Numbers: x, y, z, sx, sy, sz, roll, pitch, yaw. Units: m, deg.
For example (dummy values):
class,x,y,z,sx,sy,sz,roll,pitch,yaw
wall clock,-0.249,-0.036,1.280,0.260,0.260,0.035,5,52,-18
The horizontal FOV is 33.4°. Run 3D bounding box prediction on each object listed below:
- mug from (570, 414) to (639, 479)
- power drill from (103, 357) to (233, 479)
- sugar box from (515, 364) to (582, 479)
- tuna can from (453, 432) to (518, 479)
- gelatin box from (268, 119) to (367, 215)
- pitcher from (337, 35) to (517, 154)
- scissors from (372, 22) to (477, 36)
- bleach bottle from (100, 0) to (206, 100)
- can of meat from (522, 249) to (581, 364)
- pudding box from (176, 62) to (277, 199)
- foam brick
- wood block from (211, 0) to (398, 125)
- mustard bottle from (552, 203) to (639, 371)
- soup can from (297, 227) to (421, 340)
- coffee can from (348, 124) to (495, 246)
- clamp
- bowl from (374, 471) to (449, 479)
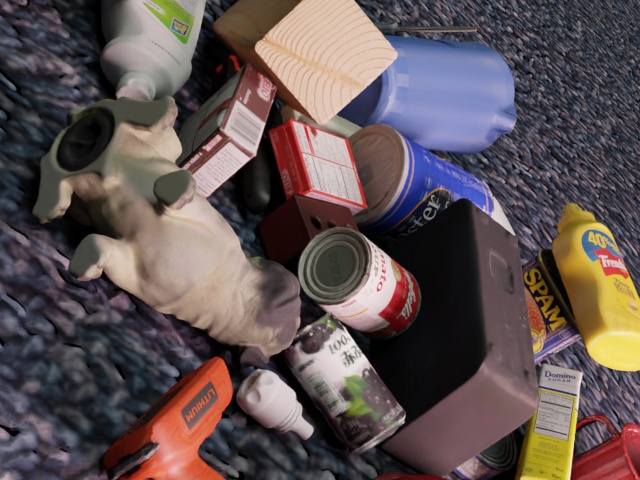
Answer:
class,x,y,z,sx,sy,sz,roll,pitch,yaw
mug,0.287,0.229,1.052,0.093,0.082,0.117,-12,68,-58
power drill,-0.038,0.171,0.691,0.187,0.057,0.184,51,30,-2
sugar box,0.201,0.197,0.959,0.048,0.093,0.176,11,28,10
tuna can,0.136,0.172,0.953,0.086,0.034,0.086,34,34,-28
gelatin box,-0.002,-0.062,0.953,0.089,0.030,0.073,13,54,-51
pitcher,0.095,-0.167,1.184,0.242,0.149,0.145,-4,76,-52
scissors,0.065,-0.238,1.191,0.201,0.016,0.096,-4,20,-8
bleach bottle,-0.152,-0.205,0.934,0.102,0.068,0.250,31,39,-26
can of meat,0.235,0.074,1.145,0.057,0.084,0.102,3,56,-52
pudding box,-0.084,-0.083,0.868,0.039,0.090,0.113,40,33,-18
foam brick,-0.006,0.001,0.923,0.078,0.051,0.053,11,50,-49
wood block,-0.021,-0.179,0.958,0.090,0.090,0.206,48,-1,-22
mustard bottle,0.287,0.039,1.108,0.096,0.058,0.191,22,41,-34
soup can,0.033,0.037,0.881,0.102,0.069,0.068,37,29,-55
coffee can,0.089,-0.041,1.047,0.140,0.103,0.103,23,41,-41
clamp,-0.058,-0.090,0.962,0.171,0.039,0.120,57,23,10
bowl,0.103,0.241,0.813,0.162,0.055,0.162,35,34,-28
